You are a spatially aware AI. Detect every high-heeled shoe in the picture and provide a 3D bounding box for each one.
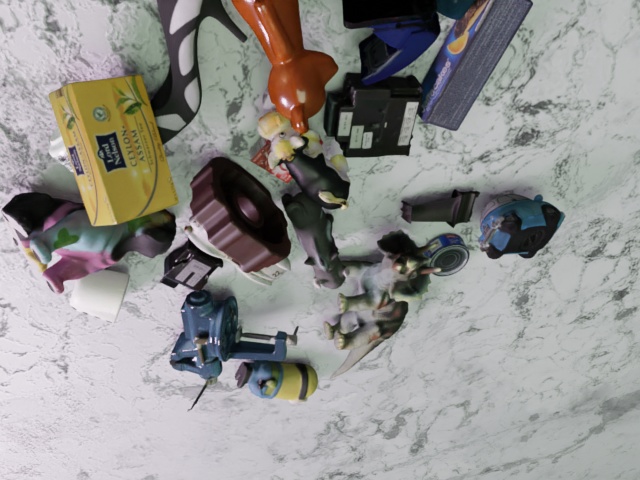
[{"bbox_3d":[-0.202,-0.225,0.666,0.145,0.086,0.248,35,112,-30],"label":"high-heeled shoe"}]

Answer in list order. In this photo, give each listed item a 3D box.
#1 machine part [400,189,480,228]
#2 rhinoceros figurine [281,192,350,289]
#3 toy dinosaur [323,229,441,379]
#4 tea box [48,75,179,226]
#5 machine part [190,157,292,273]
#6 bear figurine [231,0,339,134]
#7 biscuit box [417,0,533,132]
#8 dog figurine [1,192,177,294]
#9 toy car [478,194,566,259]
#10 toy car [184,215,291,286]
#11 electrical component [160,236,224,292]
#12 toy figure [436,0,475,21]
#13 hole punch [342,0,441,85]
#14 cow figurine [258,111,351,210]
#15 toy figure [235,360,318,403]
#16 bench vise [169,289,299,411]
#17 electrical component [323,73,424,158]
[{"bbox_3d":[0.210,-0.053,0.951,0.139,0.039,0.084,-4,137,-14],"label":"machine part"},{"bbox_3d":[-0.002,-0.003,0.890,0.073,0.112,0.190,-21,124,1],"label":"rhinoceros figurine"},{"bbox_3d":[0.112,0.129,1.038,0.192,0.131,0.404,-5,138,-10],"label":"toy dinosaur"},{"bbox_3d":[-0.254,-0.111,0.671,0.098,0.068,0.169,-29,111,-45],"label":"tea box"},{"bbox_3d":[-0.117,-0.037,0.792,0.056,0.179,0.179,-35,130,20],"label":"machine part"},{"bbox_3d":[-0.024,-0.240,0.643,0.132,0.120,0.195,-24,110,11],"label":"bear figurine"},{"bbox_3d":[0.207,-0.255,0.758,0.063,0.059,0.202,10,126,-25],"label":"biscuit box"},{"bbox_3d":[-0.323,-0.025,0.796,0.219,0.192,0.108,-30,145,-34],"label":"dog figurine"},{"bbox_3d":[0.342,-0.031,0.960,0.162,0.103,0.109,-6,135,-24],"label":"toy car"},{"bbox_3d":[-0.134,0.011,0.902,0.073,0.056,0.201,-39,129,19],"label":"toy car"},{"bbox_3d":[-0.229,0.051,0.918,0.119,0.048,0.074,-41,127,18],"label":"electrical component"},{"bbox_3d":[0.193,-0.357,0.670,0.064,0.058,0.154,-25,146,-48],"label":"toy figure"},{"bbox_3d":[0.091,-0.265,0.677,0.116,0.142,0.092,-8,131,10],"label":"hole punch"},{"bbox_3d":[-0.022,-0.106,0.760,0.068,0.098,0.167,-35,132,24],"label":"cow figurine"},{"bbox_3d":[-0.088,0.299,1.150,0.180,0.082,0.089,22,124,-27],"label":"toy figure"},{"bbox_3d":[-0.161,0.195,1.000,0.241,0.129,0.223,4,112,5],"label":"bench vise"},{"bbox_3d":[0.074,-0.182,0.789,0.134,0.058,0.114,-2,128,-14],"label":"electrical component"}]
